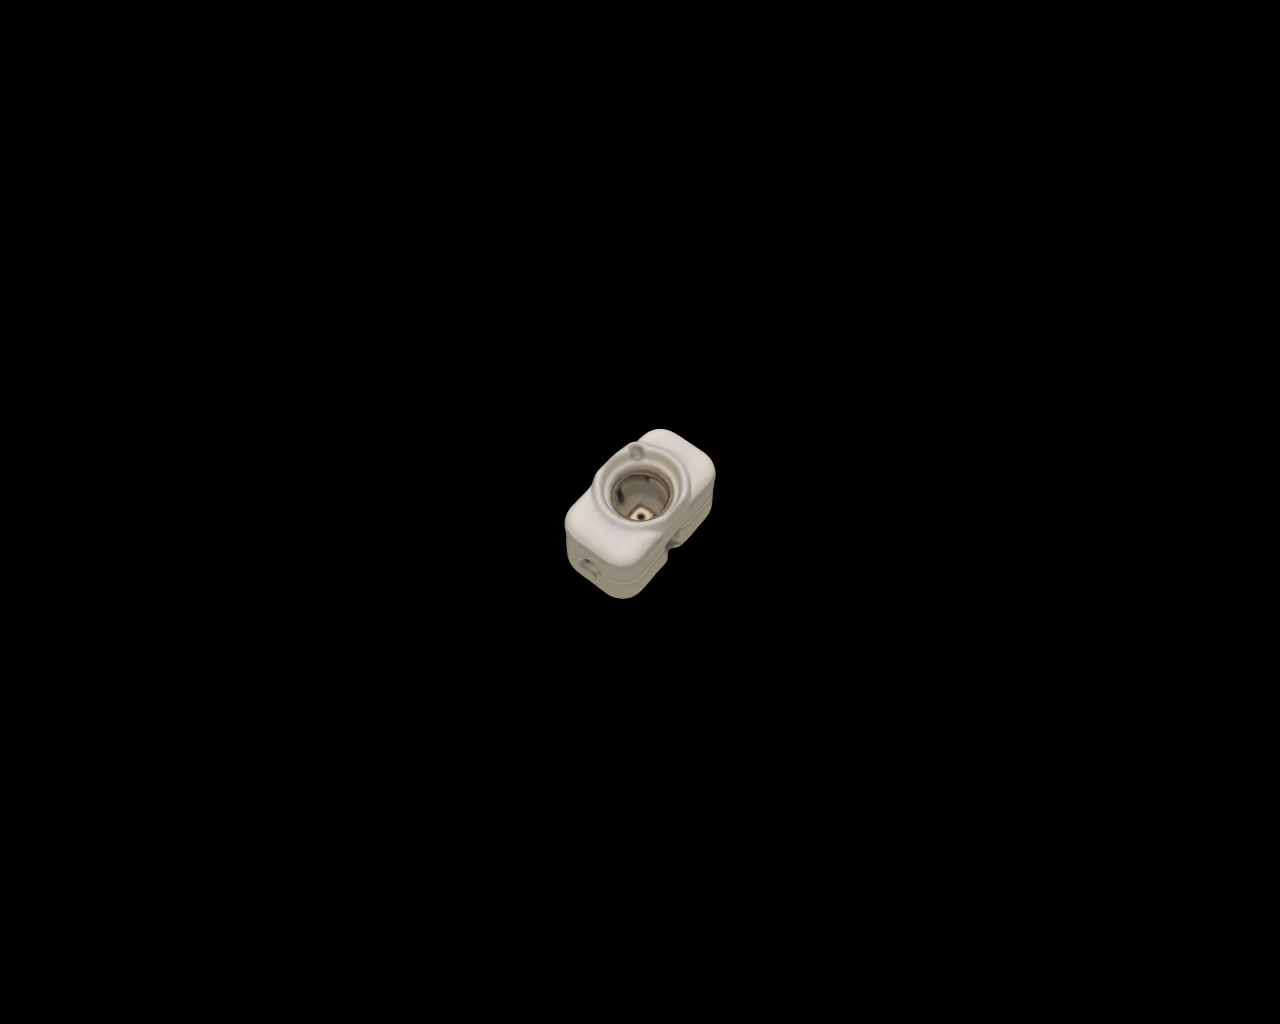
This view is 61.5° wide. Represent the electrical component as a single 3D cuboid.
[{"bbox_3d":[0.001,-0.003,0.650,0.054,0.095,0.059,36,-24,18],"label":"electrical component"}]
